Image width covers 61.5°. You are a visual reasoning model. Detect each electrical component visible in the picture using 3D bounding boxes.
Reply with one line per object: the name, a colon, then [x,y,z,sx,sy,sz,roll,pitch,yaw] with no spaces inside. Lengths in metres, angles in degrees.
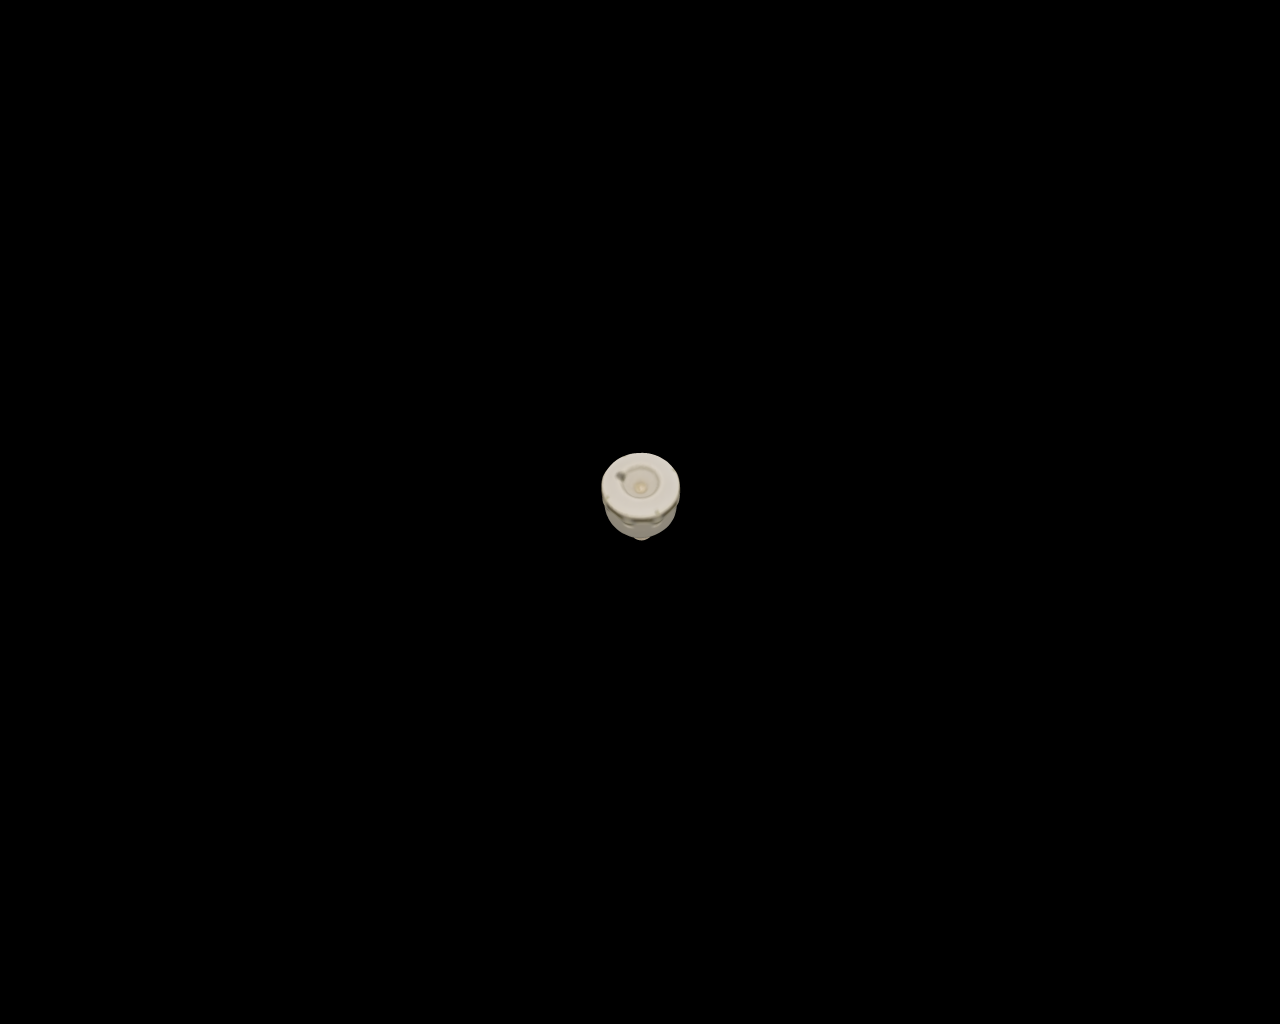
electrical component: [0.001,-0.003,0.650,0.048,0.048,0.062,0,-30,0]
